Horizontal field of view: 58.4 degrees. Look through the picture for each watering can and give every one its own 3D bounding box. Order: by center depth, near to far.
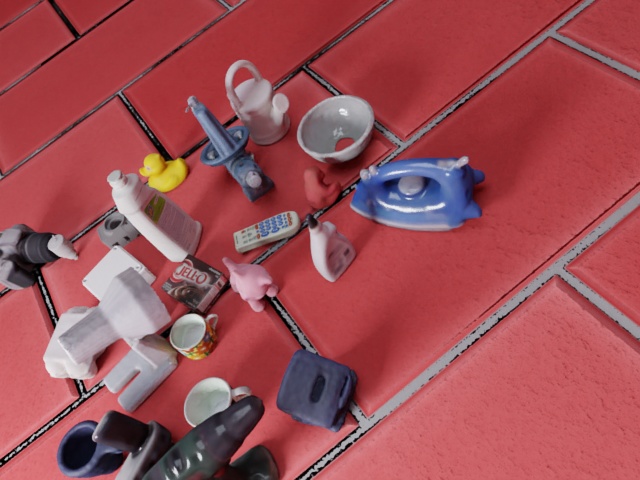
[{"bbox_3d":[-0.138,-0.307,1.250,0.172,0.195,0.101,1,59,22],"label":"watering can"}]

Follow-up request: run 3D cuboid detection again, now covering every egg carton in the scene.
[{"bbox_3d":[-0.474,0.202,1.133,0.107,0.070,0.150,-2,58,20],"label":"egg carton"}]

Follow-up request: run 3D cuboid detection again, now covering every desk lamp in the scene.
[{"bbox_3d":[-0.338,0.174,1.006,0.117,0.214,0.203,34,75,35],"label":"desk lamp"}]

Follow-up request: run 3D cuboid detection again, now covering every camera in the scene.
[{"bbox_3d":[-0.665,0.028,1.302,0.136,0.101,0.143,-3,58,20],"label":"camera"}]

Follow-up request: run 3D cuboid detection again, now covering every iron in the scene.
[{"bbox_3d":[0.159,-0.099,1.031,0.257,0.142,0.118,0,59,21],"label":"iron"}]

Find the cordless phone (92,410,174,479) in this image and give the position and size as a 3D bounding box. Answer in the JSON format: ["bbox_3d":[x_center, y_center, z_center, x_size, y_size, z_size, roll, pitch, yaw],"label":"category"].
[{"bbox_3d":[-0.316,0.347,0.903,0.093,0.185,0.148,11,64,27],"label":"cordless phone"}]

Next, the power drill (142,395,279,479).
[{"bbox_3d":[-0.143,0.325,0.833,0.229,0.209,0.075,-36,53,-3],"label":"power drill"}]

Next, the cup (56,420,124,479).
[{"bbox_3d":[-0.367,0.361,0.971,0.117,0.095,0.091,-10,56,16],"label":"cup"}]

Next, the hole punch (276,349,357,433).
[{"bbox_3d":[-0.003,0.237,0.909,0.100,0.091,0.109,8,62,26],"label":"hole punch"}]

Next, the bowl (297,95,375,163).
[{"bbox_3d":[0.041,-0.218,1.197,0.167,0.075,0.167,-10,56,16],"label":"bowl"}]

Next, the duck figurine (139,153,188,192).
[{"bbox_3d":[-0.363,-0.166,1.316,0.104,0.086,0.077,-26,53,4],"label":"duck figurine"}]

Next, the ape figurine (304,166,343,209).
[{"bbox_3d":[-0.004,-0.111,1.134,0.076,0.092,0.077,-46,54,-11],"label":"ape figurine"}]

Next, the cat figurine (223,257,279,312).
[{"bbox_3d":[-0.132,0.071,1.051,0.127,0.118,0.067,34,76,35],"label":"cat figurine"}]

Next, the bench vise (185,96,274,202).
[{"bbox_3d":[-0.180,-0.196,1.179,0.206,0.220,0.121,27,72,33],"label":"bench vise"}]

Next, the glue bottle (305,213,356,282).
[{"bbox_3d":[0.009,0.004,1.004,0.037,0.174,0.078,32,74,34],"label":"glue bottle"}]
